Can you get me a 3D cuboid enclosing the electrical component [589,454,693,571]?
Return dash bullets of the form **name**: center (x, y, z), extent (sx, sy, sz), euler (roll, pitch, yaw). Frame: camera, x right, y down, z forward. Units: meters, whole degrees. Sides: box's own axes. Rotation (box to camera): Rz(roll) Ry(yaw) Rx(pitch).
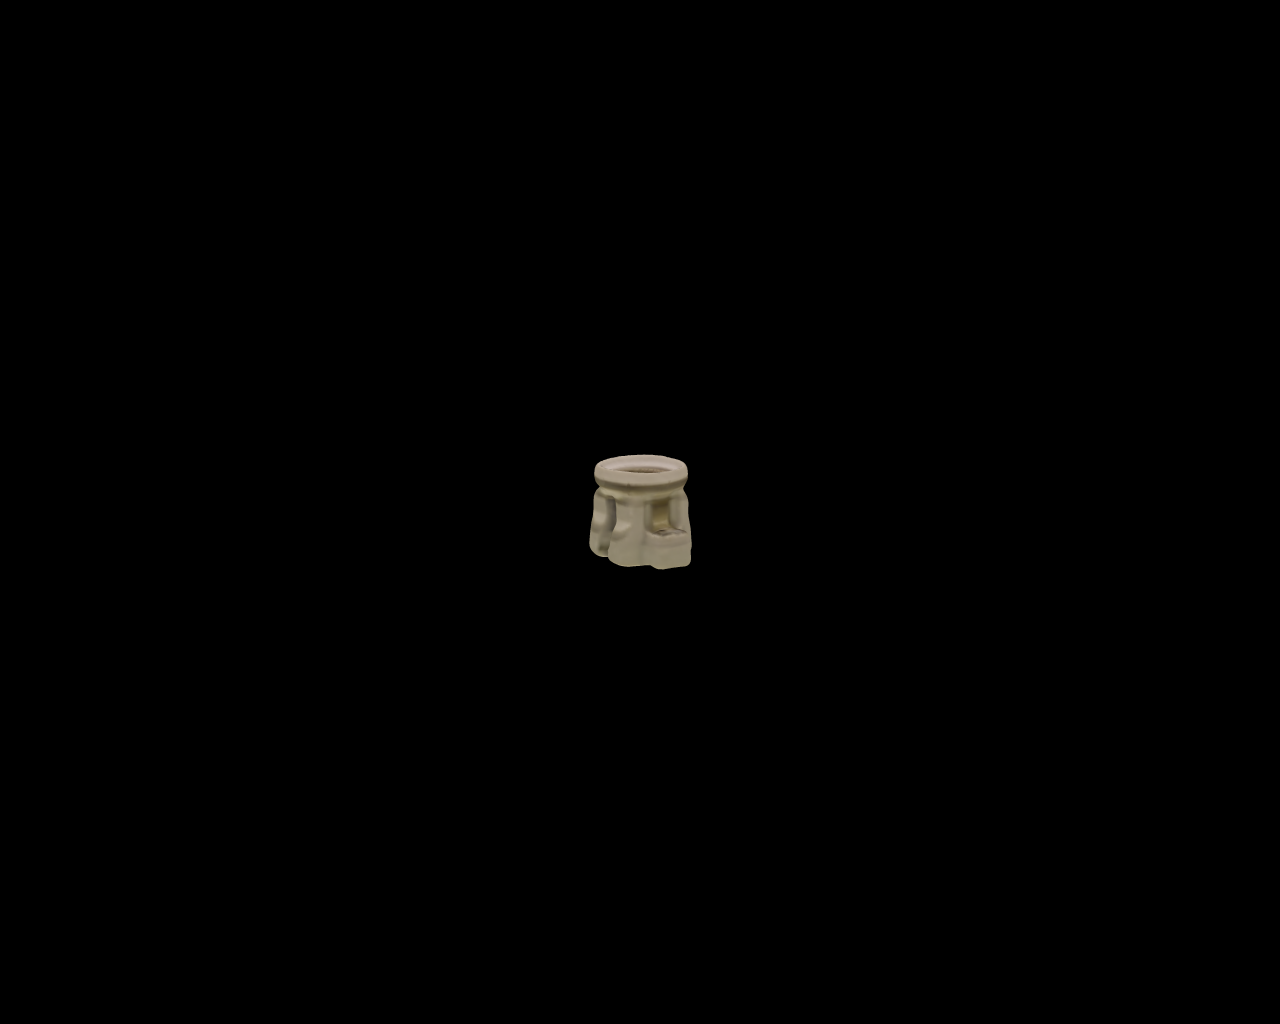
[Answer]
- **electrical component**: center (0.001, -0.003, 0.650), extent (0.058, 0.057, 0.078), euler (-8, 16, -31)
